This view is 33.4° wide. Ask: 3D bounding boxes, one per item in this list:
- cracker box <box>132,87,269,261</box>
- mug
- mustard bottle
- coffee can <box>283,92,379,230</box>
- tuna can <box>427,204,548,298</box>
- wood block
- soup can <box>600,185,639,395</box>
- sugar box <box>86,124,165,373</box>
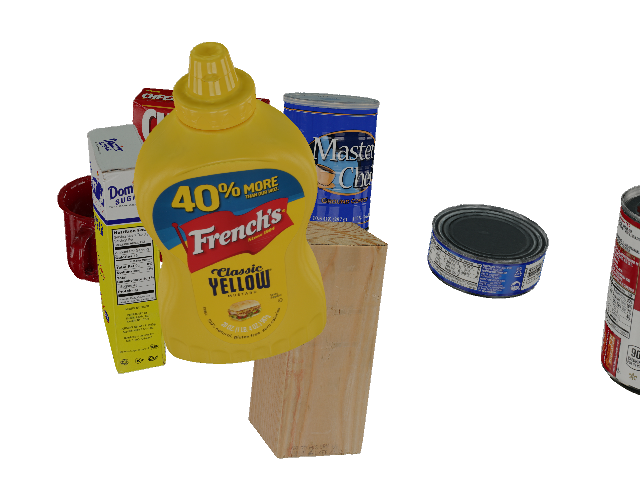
[{"bbox_3d":[-0.154,-0.076,1.354,0.164,0.214,0.072,5,22,2],"label":"cracker box"},{"bbox_3d":[-0.220,-0.004,1.074,0.093,0.081,0.117,10,33,8],"label":"mug"},{"bbox_3d":[-0.049,-0.019,0.571,0.096,0.192,0.058,-8,41,-4],"label":"mustard bottle"},{"bbox_3d":[0.007,-0.085,1.152,0.103,0.140,0.103,4,12,-1],"label":"coffee can"},{"bbox_3d":[0.123,0.008,0.789,0.086,0.034,0.086,5,29,-3],"label":"tuna can"},{"bbox_3d":[-0.005,0.091,1.013,0.090,0.206,0.091,1,14,-22],"label":"wood block"},{"bbox_3d":[0.191,0.027,0.580,0.068,0.102,0.068,0,24,0],"label":"soup can"},{"bbox_3d":[-0.154,0.006,0.846,0.048,0.176,0.093,-10,28,-15],"label":"sugar box"}]
